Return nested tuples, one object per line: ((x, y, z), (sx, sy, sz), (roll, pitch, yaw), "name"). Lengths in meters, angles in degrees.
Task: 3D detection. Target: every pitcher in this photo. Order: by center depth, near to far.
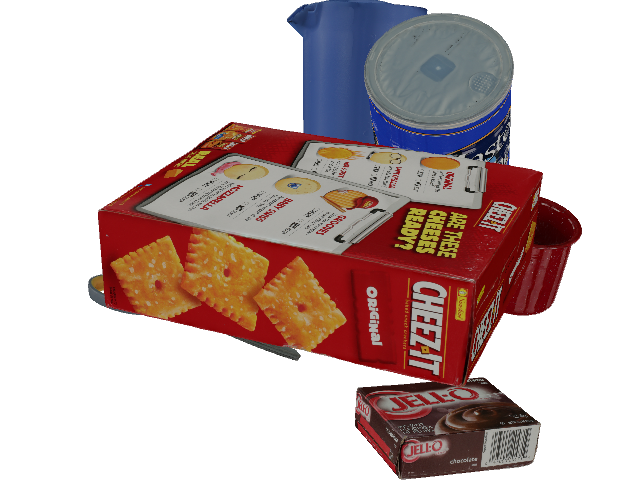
((0.051, -0.136, 1.149), (0.149, 0.243, 0.144), (7, 11, 26), "pitcher")

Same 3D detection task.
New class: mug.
((0.176, 0.008, 0.982), (0.093, 0.081, 0.117), (-12, 38, -28), "mug")

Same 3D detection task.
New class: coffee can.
((0.089, -0.082, 0.790), (0.103, 0.103, 0.140), (0, -33, 9), "coffee can")

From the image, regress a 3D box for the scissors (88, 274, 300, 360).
((-0.095, 0.053, 0.883), (0.202, 0.016, 0.096), (13, 24, 17), "scissors")

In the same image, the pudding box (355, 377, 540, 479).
((0.093, 0.138, 0.799), (0.113, 0.039, 0.090), (0, 16, -20), "pudding box")

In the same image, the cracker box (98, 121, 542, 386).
((0.005, 0.000, 0.624), (0.214, 0.072, 0.164), (11, 27, 20), "cracker box")
